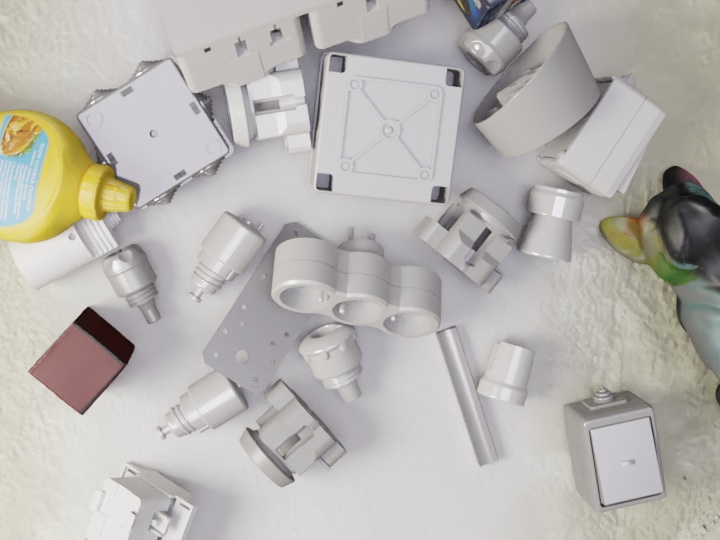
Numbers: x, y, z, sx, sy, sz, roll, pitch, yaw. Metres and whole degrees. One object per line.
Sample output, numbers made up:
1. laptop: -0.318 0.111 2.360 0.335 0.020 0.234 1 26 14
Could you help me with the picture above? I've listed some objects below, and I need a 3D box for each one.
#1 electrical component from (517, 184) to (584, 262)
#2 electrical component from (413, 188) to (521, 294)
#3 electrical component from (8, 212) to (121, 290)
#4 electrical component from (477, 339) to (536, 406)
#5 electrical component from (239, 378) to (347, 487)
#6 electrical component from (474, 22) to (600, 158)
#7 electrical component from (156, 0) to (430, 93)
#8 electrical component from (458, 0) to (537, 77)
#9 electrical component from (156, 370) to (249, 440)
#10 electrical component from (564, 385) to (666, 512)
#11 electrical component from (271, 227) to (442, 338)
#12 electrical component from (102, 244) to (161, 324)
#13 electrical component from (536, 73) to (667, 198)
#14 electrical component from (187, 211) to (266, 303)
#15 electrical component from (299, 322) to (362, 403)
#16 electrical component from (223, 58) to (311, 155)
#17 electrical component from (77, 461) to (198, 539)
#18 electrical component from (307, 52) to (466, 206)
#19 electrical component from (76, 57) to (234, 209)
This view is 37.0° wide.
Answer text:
1. electrical component: 0.153 -0.038 0.863 0.045 0.045 0.055 11 96 -8
2. electrical component: 0.090 -0.027 0.850 0.078 0.058 0.057 38 92 -20
3. electrical component: -0.220 -0.023 0.820 0.081 0.043 0.043 -28 100 -3
4. electrical component: 0.121 0.084 0.879 0.040 0.040 0.046 17 90 -9
5. electrical component: -0.058 0.135 0.855 0.057 0.058 0.078 -42 100 -3
6. electrical component: 0.132 -0.134 0.822 0.099 0.099 0.064 -37 107 -1
7. electrical component: -0.054 -0.210 0.782 0.186 0.060 0.105 -20 67 -4
8. electrical component: 0.111 -0.185 0.839 0.043 0.043 0.062 43 90 -10
9. electrical component: -0.125 0.109 0.851 0.078 0.040 0.040 -32 100 -2
10. electrical component: 0.210 0.144 0.887 0.062 0.061 0.096 -11 99 -5
11. electrical component: 0.000 0.000 0.841 0.138 0.052 0.073 15 58 -20
12. electrical component: -0.173 0.013 0.835 0.035 0.035 0.061 -26 102 -3
13. electrical component: 0.197 -0.109 0.850 0.061 0.061 0.096 32 93 -10
14. electrical component: -0.107 -0.009 0.837 0.040 0.040 0.078 36 92 -10
15. electrical component: -0.018 0.076 0.859 0.048 0.048 0.062 -24 107 -3
16. electrical component: -0.072 -0.125 0.818 0.057 0.058 0.078 -10 100 -8
17. electrical component: -0.186 0.223 0.841 0.079 0.063 0.121 24 96 31
18. electrical component: 0.019 -0.109 0.831 0.109 0.056 0.108 6 98 -7
19. electrical component: -0.155 -0.103 0.814 0.100 0.048 0.099 -32 100 -2
